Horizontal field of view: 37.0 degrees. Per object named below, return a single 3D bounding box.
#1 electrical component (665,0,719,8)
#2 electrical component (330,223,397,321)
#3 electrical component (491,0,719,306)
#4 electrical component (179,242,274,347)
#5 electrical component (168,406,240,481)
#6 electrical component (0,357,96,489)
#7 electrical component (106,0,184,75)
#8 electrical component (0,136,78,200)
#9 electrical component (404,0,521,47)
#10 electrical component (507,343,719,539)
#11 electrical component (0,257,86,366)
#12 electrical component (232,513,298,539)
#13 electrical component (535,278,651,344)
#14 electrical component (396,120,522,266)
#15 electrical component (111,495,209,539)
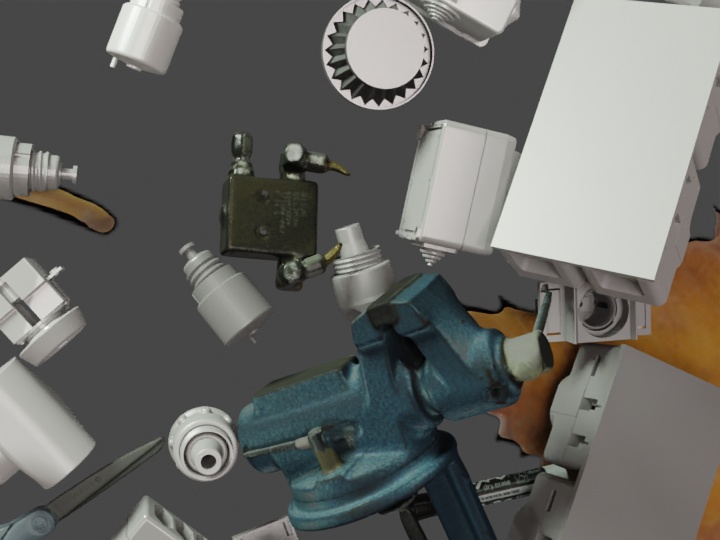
[{"bbox_3d":[0.250,-0.188,0.757,0.074,0.052,0.138,18,91,-12],"label":"electrical component"},{"bbox_3d":[0.000,0.000,0.728,0.043,0.043,0.062,-18,97,-9],"label":"electrical component"},{"bbox_3d":[0.171,-0.079,0.706,0.105,0.060,0.186,13,75,28],"label":"electrical component"},{"bbox_3d":[-0.092,0.015,0.713,0.040,0.040,0.078,-39,83,-6],"label":"electrical component"},{"bbox_3d":[-0.101,0.118,0.707,0.048,0.062,0.048,-1,95,-11],"label":"electrical component"},{"bbox_3d":[-0.226,0.110,0.691,0.079,0.044,0.077,-41,101,-5],"label":"electrical component"},{"bbox_3d":[-0.133,-0.162,0.689,0.040,0.040,0.078,21,90,-12],"label":"electrical component"},{"bbox_3d":[-0.219,-0.064,0.680,0.078,0.040,0.040,5,94,-12],"label":"electrical component"},{"bbox_3d":[0.071,-0.211,0.721,0.100,0.048,0.099,27,89,-12],"label":"electrical component"},{"bbox_3d":[0.178,0.155,0.750,0.105,0.060,0.186,24,81,-21],"label":"electrical component"},{"bbox_3d":[-0.209,0.028,0.688,0.066,0.048,0.055,-42,94,-5],"label":"electrical component"},{"bbox_3d":[-0.052,0.212,0.725,0.042,0.064,0.081,-21,98,-10],"label":"electrical component"},{"bbox_3d":[0.159,0.025,0.751,0.081,0.064,0.042,-3,96,-11],"label":"electrical component"},{"bbox_3d":[0.066,-0.048,0.727,0.061,0.062,0.096,12,92,-12],"label":"electrical component"},{"bbox_3d":[-0.134,0.209,0.716,0.083,0.047,0.075,40,87,-12],"label":"electrical component"}]
